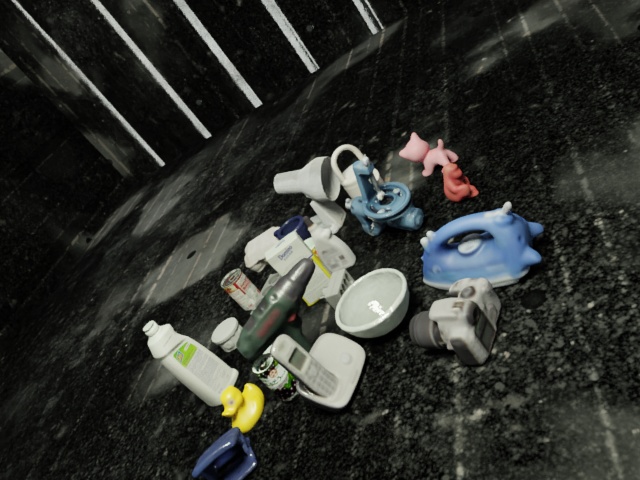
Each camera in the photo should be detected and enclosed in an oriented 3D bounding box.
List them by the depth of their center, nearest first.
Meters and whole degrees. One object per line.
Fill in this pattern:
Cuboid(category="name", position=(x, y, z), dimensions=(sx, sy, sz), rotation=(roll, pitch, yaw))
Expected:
Cuboid(category="camera", position=(0.227, 0.136, 1.000), dimensions=(0.136, 0.101, 0.143), rotation=(-12, 37, 42))

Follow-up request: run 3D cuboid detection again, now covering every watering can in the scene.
Cuboid(category="watering can", position=(0.107, -0.171, 1.531), dimensions=(0.172, 0.194, 0.101), rotation=(-6, 41, 48))

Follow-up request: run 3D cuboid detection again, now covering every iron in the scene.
Cuboid(category="iron", position=(0.279, 0.011, 1.084), dimensions=(0.257, 0.142, 0.119), rotation=(-18, 33, 36))

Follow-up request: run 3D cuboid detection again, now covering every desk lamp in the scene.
Cuboid(category="desk lamp", position=(-0.016, -0.116, 1.579), dimensions=(0.202, 0.214, 0.118), rotation=(-18, 33, 35))

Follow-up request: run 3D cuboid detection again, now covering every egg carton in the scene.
Cuboid(category="egg carton", position=(-0.156, 0.026, 1.698), dimensions=(0.150, 0.069, 0.107), rotation=(-33, 27, 12))

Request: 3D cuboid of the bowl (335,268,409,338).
Cuboid(category="bowl", position=(0.117, 0.141, 1.162), dimensions=(0.167, 0.075, 0.167), rotation=(-30, 28, 18))

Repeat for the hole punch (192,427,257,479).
Cuboid(category="hole punch", position=(-0.191, 0.416, 1.102), dimensions=(0.109, 0.091, 0.101), rotation=(-41, 26, -3))

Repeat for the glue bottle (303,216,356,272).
Cuboid(category="glue bottle", position=(0.013, 0.005, 1.398), dimensions=(0.078, 0.173, 0.037), rotation=(-23, 31, 29))

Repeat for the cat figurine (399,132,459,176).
Cuboid(category="cat figurine", position=(0.277, -0.230, 1.493), dimensions=(0.127, 0.118, 0.067), rotation=(-7, 41, 47))

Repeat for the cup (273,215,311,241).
Cuboid(category="cup", position=(-0.068, -0.003, 1.603), dimensions=(0.117, 0.095, 0.092), rotation=(-15, 35, 39))

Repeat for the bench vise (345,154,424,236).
Cuboid(category="bench vise", position=(0.119, -0.099, 1.373), dimensions=(0.206, 0.220, 0.121), rotation=(-16, 34, 38))

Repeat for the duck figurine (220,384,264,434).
Cuboid(category="duck figurine", position=(-0.170, 0.340, 1.201), dimensions=(0.077, 0.086, 0.104), rotation=(-19, 33, 35))

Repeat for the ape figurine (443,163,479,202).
Cuboid(category="ape figurine", position=(0.316, -0.138, 1.329), dimensions=(0.076, 0.092, 0.078), rotation=(-16, 34, 38))

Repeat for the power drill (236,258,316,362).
Cuboid(category="power drill", position=(-0.048, 0.177, 1.164), dimensions=(0.230, 0.209, 0.075), rotation=(-44, 27, -10))

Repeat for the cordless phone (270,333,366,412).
Cuboid(category="cordless phone", position=(-0.006, 0.218, 1.072), dimensions=(0.094, 0.185, 0.148), rotation=(-16, 35, 39))
